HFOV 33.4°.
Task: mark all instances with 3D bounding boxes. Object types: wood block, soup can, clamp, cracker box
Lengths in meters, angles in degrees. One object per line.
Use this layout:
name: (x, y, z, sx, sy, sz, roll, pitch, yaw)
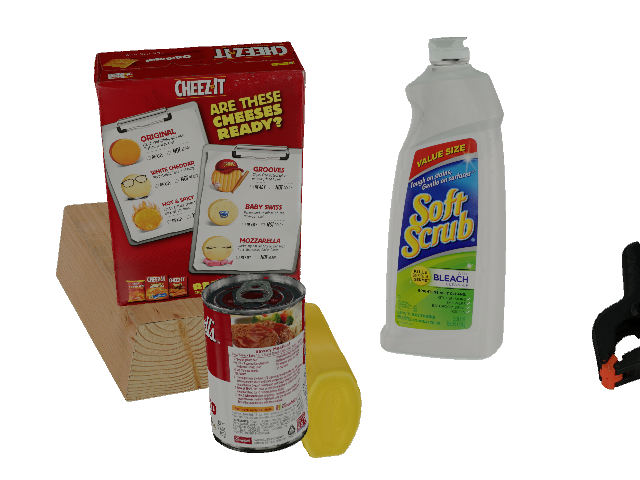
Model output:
wood block: (-0.182, 0.053, 1.052, 0.090, 0.091, 0.206, -5, 35, -32)
soup can: (-0.042, 0.080, 0.709, 0.068, 0.102, 0.068, -2, 19, 0)
clamp: (0.295, 0.065, 0.978, 0.171, 0.039, 0.120, -35, 39, -26)
cracker box: (-0.099, -0.055, 0.902, 0.164, 0.214, 0.072, -5, 33, -10)

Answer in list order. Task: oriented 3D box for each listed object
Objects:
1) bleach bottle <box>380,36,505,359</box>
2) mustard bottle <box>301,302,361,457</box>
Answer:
bleach bottle: (0.096, -0.034, 0.852, 0.103, 0.251, 0.068, 3, 14, 23)
mustard bottle: (-0.013, 0.115, 1.026, 0.058, 0.096, 0.192, -5, 28, -14)
